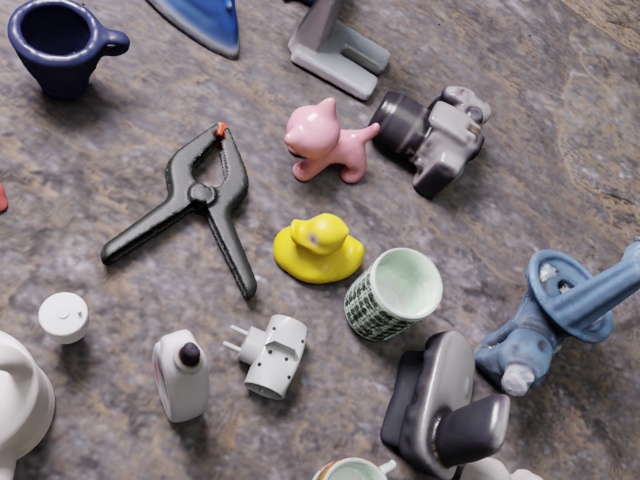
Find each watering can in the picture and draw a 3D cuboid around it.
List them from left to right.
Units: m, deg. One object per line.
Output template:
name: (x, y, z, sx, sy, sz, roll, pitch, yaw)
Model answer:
watering can: (-0.263, 0.125, 0.437, 0.173, 0.194, 0.101, 47, 61, 5)

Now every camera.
camera: (0.143, -0.153, 0.751, 0.137, 0.100, 0.143, 30, 61, -4)

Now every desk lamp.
desk lamp: (0.025, -0.317, 0.719, 0.203, 0.213, 0.118, 28, 61, -5)

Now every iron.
iron: (-0.167, -0.370, 0.718, 0.119, 0.141, 0.258, -33, 81, -28)

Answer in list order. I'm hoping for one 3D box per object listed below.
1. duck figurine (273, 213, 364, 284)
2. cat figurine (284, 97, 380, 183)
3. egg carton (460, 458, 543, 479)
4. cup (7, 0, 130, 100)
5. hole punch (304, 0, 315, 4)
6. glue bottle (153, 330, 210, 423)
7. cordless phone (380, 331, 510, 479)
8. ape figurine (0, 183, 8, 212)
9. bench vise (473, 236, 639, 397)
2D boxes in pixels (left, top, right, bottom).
duck figurine: (0.006, 0.002, 0.645, 0.105, 0.086, 0.077, 11, 64, -14)
cat figurine: (0.010, -0.123, 0.683, 0.128, 0.117, 0.067, -3, 68, -20)
egg carton: (0.181, 0.304, 0.581, 0.107, 0.069, 0.150, 22, 62, -9)
cup: (-0.272, -0.202, 0.634, 0.118, 0.095, 0.091, -4, 69, -20)
hole punch: (-0.001, -0.399, 0.816, 0.101, 0.091, 0.109, 17, 63, -11)
glue bottle: (-0.121, 0.113, 0.503, 0.037, 0.173, 0.078, -17, 74, -24)
cordless phone: (0.144, 0.156, 0.568, 0.094, 0.185, 0.147, 22, 62, -8)
ape figurine: (-0.345, -0.072, 0.554, 0.076, 0.092, 0.078, 15, 63, -12)
bench vise: (0.280, 0.086, 0.626, 0.121, 0.219, 0.207, 27, 61, -6)
